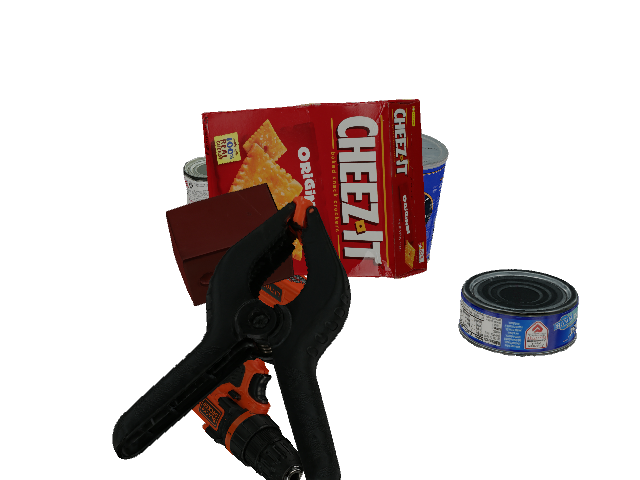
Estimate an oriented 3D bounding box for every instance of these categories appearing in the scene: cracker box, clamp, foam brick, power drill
[{"bbox_3d":[-0.009,-0.049,1.031,0.214,0.164,0.071,1,9,34],"label":"cracker box"},{"bbox_3d":[-0.022,0.058,0.566,0.120,0.171,0.039,21,-23,13],"label":"clamp"},{"bbox_3d":[-0.064,0.003,0.757,0.078,0.051,0.053,-17,-37,-9],"label":"foam brick"},{"bbox_3d":[-0.054,0.125,1.051,0.057,0.188,0.185,13,15,-46],"label":"power drill"}]

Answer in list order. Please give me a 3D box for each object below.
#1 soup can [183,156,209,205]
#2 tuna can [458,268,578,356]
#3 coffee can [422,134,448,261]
[{"bbox_3d":[-0.124,-0.041,1.245,0.068,0.102,0.068,-1,28,1],"label":"soup can"},{"bbox_3d":[0.145,0.051,0.780,0.086,0.034,0.086,0,20,0],"label":"tuna can"},{"bbox_3d":[0.090,-0.048,1.267,0.102,0.140,0.103,5,28,-3],"label":"coffee can"}]
